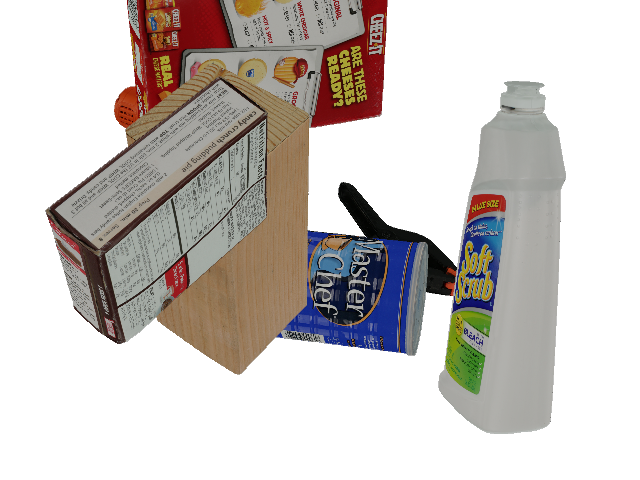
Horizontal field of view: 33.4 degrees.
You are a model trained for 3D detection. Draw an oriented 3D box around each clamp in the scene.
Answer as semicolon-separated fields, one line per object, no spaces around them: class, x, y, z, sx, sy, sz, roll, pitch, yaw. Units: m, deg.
clamp;0.063;0.010;1.250;0.210;0.036;0.164;32;38;23

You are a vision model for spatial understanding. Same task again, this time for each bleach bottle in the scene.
bleach bottle;0.136;0.009;0.785;0.068;0.251;0.103;-3;16;-16

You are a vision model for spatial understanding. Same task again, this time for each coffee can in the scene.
coffee can;0.022;0.045;0.971;0.140;0.103;0.102;6;1;10

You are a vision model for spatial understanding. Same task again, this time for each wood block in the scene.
wood block;-0.069;-0.010;0.773;0.090;0.206;0.090;31;56;23

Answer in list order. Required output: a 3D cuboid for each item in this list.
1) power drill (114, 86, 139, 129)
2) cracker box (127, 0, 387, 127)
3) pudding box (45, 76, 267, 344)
power drill;-0.133;-0.055;1.104;0.185;0.188;0.057;23;35;29
cracker box;-0.054;-0.174;0.913;0.213;0.164;0.072;-12;40;-16
pudding box;-0.074;-0.013;0.521;0.039;0.113;0.090;35;-28;19
